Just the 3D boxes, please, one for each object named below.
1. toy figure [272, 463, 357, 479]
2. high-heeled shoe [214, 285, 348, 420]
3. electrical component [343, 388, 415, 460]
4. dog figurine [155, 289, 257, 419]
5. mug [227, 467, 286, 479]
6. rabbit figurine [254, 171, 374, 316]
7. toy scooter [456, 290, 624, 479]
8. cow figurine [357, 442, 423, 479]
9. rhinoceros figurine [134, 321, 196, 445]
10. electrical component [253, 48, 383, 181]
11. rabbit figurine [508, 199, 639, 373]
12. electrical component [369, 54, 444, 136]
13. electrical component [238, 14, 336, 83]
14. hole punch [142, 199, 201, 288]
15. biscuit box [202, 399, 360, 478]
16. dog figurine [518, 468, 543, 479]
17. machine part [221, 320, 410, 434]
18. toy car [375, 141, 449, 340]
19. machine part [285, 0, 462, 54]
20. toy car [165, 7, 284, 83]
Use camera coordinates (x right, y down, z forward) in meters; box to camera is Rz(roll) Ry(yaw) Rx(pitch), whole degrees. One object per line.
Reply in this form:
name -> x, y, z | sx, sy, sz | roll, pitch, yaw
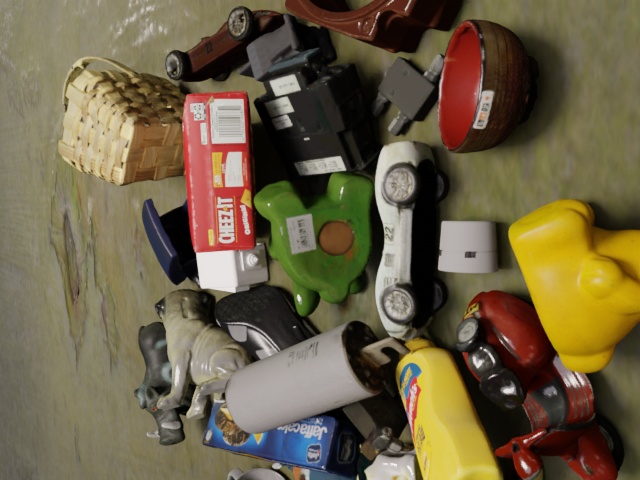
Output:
toy figure -> 0.000, 0.291, 0.669 | 0.155, 0.064, 0.057 | 22, 148, 43
high-heeled shoe -> -0.051, 0.146, 0.710 | 0.249, 0.086, 0.145 | 11, 132, 57
electrical component -> 0.072, 0.184, 0.570 | 0.045, 0.102, 0.078 | -41, 79, 34
dog figurine -> -0.153, 0.141, 0.777 | 0.172, 0.121, 0.191 | -13, 58, 3
mug -> -0.095, 0.380, 0.751 | 0.110, 0.081, 0.107 | 27, 122, 31
rabbit figurine -> -0.001, -0.002, 0.609 | 0.170, 0.121, 0.159 | -151, 41, -73
toy scooter -> 0.170, 0.126, 0.447 | 0.075, 0.135, 0.184 | -49, 62, 35
cow figurine -> 0.086, 0.304, 0.578 | 0.098, 0.068, 0.167 | -10, 88, 34
rhinoceros figurine -> -0.235, 0.218, 0.838 | 0.073, 0.112, 0.190 | -31, 66, 37
electrical component -> -0.005, -0.137, 0.593 | 0.115, 0.058, 0.134 | 0, 124, 39
rabbit figurine -> 0.244, 0.024, 0.386 | 0.173, 0.121, 0.162 | -24, 71, 21
electrical component -> 0.092, -0.158, 0.560 | 0.063, 0.021, 0.094 | 52, 125, 26
electrical component -> -0.049, -0.214, 0.646 | 0.119, 0.075, 0.047 | -24, 78, 37
hole punch -> -0.224, 0.001, 0.821 | 0.115, 0.092, 0.142 | -47, 68, 39
biscuit box -> -0.051, 0.241, 0.660 | 0.203, 0.062, 0.059 | -7, 57, 36
dog figurine -> 0.187, 0.320, 0.475 | 0.192, 0.108, 0.219 | 13, 100, 41
machine part -> -0.017, 0.147, 0.566 | 0.243, 0.079, 0.079 | -29, 76, 31
toy car -> 0.091, 0.002, 0.545 | 0.056, 0.073, 0.201 | 5, 98, 38
machine part -> 0.057, -0.305, 0.534 | 0.202, 0.087, 0.200 | 36, 118, 35
toy car -> -0.118, -0.252, 0.693 | 0.202, 0.089, 0.053 | -12, 91, 43
